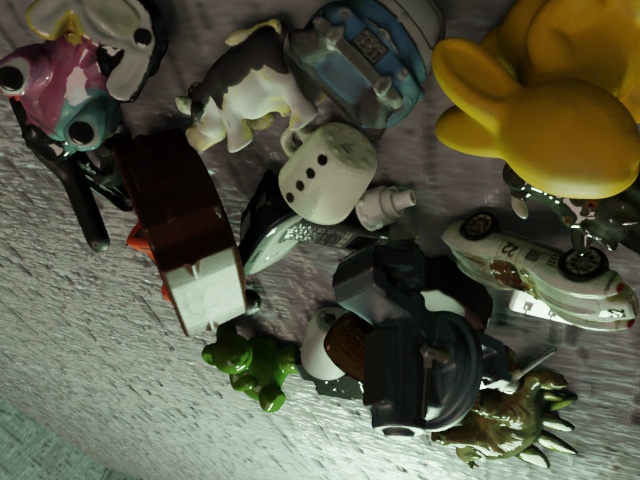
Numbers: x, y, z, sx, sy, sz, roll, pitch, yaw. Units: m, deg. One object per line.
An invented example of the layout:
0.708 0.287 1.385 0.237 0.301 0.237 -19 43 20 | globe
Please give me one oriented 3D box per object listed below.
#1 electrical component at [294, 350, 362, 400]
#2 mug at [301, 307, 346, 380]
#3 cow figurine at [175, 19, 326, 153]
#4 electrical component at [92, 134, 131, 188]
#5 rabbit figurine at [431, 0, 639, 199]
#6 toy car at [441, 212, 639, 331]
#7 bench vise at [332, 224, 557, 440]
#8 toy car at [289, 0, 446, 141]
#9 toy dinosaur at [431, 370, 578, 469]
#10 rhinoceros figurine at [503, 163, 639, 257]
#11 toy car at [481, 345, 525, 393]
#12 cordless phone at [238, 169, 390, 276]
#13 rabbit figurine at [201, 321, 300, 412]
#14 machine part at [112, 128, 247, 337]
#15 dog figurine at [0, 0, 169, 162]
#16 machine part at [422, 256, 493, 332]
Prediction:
0.027 0.225 0.931 0.134 0.058 0.114 4 138 24 | electrical component
0.026 0.154 0.827 0.110 0.081 0.107 -2 137 -5 | mug
-0.082 -0.141 0.516 0.167 0.068 0.098 -11 126 34 | cow figurine
-0.254 -0.100 0.665 0.021 0.094 0.063 16 108 -3 | electrical component
0.155 -0.101 0.350 0.163 0.173 0.121 5 145 16 | rabbit figurine
0.207 0.029 0.527 0.202 0.056 0.073 29 162 51 | toy car
0.122 0.101 0.565 0.240 0.224 0.129 23 135 -28 | bench vise
0.042 -0.145 0.406 0.109 0.162 0.103 45 96 -5 | toy car
0.276 0.291 0.842 0.199 0.105 0.470 18 148 2 | toy dinosaur
0.237 -0.030 0.445 0.190 0.112 0.073 24 147 -14 | rhinoceros figurine
0.170 0.179 0.711 0.089 0.053 0.202 30 141 -23 | toy car
-0.002 -0.001 0.653 0.184 0.089 0.146 13 147 -19 | cordless phone
-0.130 0.201 0.940 0.159 0.121 0.170 26 165 35 | rabbit figurine
-0.158 -0.010 0.622 0.201 0.087 0.201 57 159 34 | machine part
-0.241 -0.164 0.555 0.108 0.191 0.219 35 177 -20 | dog figurine
0.130 0.087 0.700 0.179 0.056 0.179 14 143 11 | machine part
